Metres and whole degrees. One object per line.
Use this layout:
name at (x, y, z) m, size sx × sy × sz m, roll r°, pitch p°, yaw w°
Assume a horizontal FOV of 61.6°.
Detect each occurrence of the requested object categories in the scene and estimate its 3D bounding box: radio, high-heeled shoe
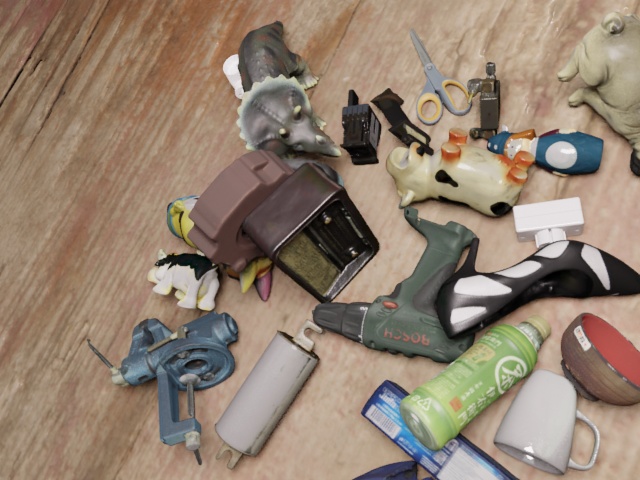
radio at (-0.002, -0.002, 0.756) m, size 0.131 × 0.229 × 0.073 m, roll -45°, pitch 62°, yaw -2°
high-heeled shoe at (0.273, 0.076, 0.660) m, size 0.249 × 0.086 × 0.145 m, roll 12°, pitch 64°, yaw 11°

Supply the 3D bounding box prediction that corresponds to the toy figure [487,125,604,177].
toy figure at (0.313, -0.128, 0.759) m, size 0.155 × 0.057 × 0.064 m, roll 10°, pitch 86°, yaw 25°

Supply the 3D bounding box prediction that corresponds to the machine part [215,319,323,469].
machine part at (-0.077, 0.223, 0.790) m, size 0.079 × 0.079 × 0.243 m, roll 31°, pitch 86°, yaw 29°

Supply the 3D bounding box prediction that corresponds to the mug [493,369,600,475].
mug at (0.276, 0.215, 0.640) m, size 0.110 × 0.080 × 0.107 m, roll 16°, pitch 68°, yaw 25°

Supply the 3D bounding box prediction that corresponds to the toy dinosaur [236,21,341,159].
toy dinosaur at (-0.082, -0.275, 0.911) m, size 0.131 × 0.192 × 0.405 m, roll -23°, pitch 65°, yaw 11°

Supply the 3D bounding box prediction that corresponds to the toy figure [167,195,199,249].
toy figure at (-0.212, -0.031, 0.913) m, size 0.180 × 0.082 × 0.089 m, roll 3°, pitch 112°, yaw 60°

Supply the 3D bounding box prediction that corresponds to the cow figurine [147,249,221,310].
cow figurine at (-0.233, 0.053, 0.908) m, size 0.168 × 0.068 × 0.098 m, roll 18°, pitch 90°, yaw 42°

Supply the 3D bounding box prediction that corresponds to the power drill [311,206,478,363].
power drill at (0.119, 0.060, 0.763) m, size 0.232 × 0.086 × 0.207 m, roll 18°, pitch 75°, yaw 25°

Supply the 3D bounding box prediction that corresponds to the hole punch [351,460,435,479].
hole punch at (0.070, 0.320, 0.665) m, size 0.092 × 0.142 × 0.115 m, roll 37°, pitch 100°, yaw 34°

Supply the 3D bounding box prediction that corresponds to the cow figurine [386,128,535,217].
cow figurine at (0.189, -0.089, 0.775) m, size 0.195 × 0.127 × 0.085 m, roll 20°, pitch 43°, yaw 12°

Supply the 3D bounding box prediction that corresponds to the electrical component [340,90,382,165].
electrical component at (0.069, -0.190, 0.882) m, size 0.048 × 0.074 × 0.119 m, roll -1°, pitch 68°, yaw 24°

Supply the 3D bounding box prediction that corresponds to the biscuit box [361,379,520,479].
biscuit box at (0.150, 0.262, 0.686) m, size 0.203 × 0.062 × 0.059 m, roll 35°, pitch 88°, yaw 30°

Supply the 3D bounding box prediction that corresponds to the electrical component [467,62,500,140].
electrical component at (0.244, -0.201, 0.800) m, size 0.045 × 0.102 × 0.078 m, roll 0°, pitch 47°, yaw 20°

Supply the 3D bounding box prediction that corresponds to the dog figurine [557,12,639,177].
dog figurine at (0.411, -0.177, 0.678) m, size 0.121 × 0.172 × 0.191 m, roll -36°, pitch 54°, yaw 20°

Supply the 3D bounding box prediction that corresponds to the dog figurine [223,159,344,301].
dog figurine at (-0.065, -0.012, 0.859) m, size 0.192 × 0.108 × 0.219 m, roll 5°, pitch 78°, yaw 22°

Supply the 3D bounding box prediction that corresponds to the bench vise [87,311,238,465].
bench vise at (-0.224, 0.213, 0.822) m, size 0.224 × 0.128 × 0.241 m, roll -16°, pitch 45°, yaw -4°

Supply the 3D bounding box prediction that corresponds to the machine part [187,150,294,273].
machine part at (-0.093, -0.037, 0.730) m, size 0.179 × 0.179 × 0.056 m, roll -47°, pitch 67°, yaw 1°

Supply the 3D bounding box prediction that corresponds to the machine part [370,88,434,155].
machine part at (0.131, -0.186, 0.858) m, size 0.039 × 0.084 × 0.139 m, roll -48°, pitch 48°, yaw 30°
